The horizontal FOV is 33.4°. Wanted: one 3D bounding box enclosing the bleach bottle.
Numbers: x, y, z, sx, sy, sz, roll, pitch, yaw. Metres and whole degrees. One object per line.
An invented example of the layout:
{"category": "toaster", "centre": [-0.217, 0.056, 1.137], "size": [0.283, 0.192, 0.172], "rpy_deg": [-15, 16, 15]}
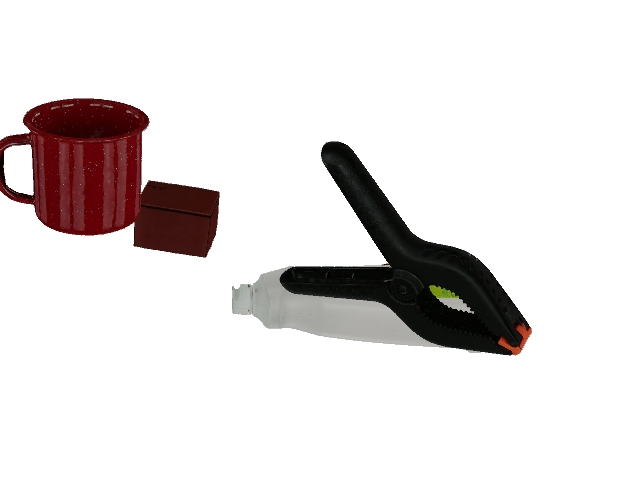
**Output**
{"category": "bleach bottle", "centre": [0.037, 0.065, 1.078], "size": [0.250, 0.068, 0.102], "rpy_deg": [1, 28, -7]}

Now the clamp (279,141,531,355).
{"category": "clamp", "centre": [0.068, 0.020, 0.827], "size": [0.210, 0.165, 0.036], "rpy_deg": [25, 47, 15]}

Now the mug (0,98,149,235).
{"category": "mug", "centre": [-0.190, -0.055, 0.816], "size": [0.117, 0.081, 0.093], "rpy_deg": [-5, 27, -19]}

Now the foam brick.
{"category": "foam brick", "centre": [-0.145, -0.022, 1.083], "size": [0.078, 0.051, 0.053], "rpy_deg": [9, 31, 3]}

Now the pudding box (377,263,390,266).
{"category": "pudding box", "centre": [0.123, 0.064, 1.582], "size": [0.113, 0.039, 0.090], "rpy_deg": [-15, 24, -21]}
